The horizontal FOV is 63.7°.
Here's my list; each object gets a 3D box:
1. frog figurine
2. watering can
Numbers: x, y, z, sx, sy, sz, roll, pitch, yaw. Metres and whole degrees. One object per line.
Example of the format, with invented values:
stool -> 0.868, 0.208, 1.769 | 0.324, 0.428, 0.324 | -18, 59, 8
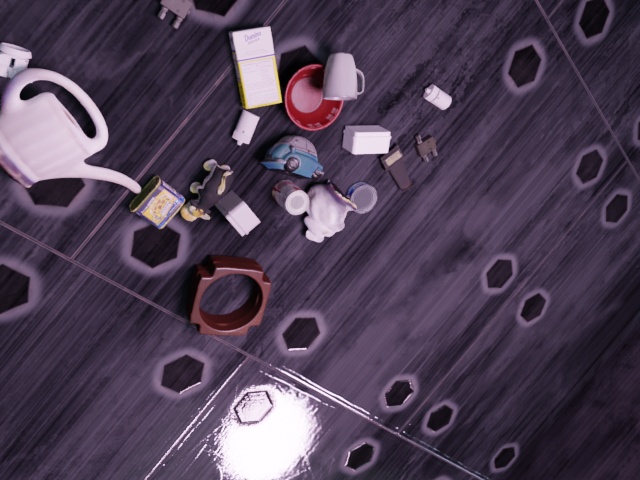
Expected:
frog figurine -> 0.004, -0.070, 1.388 | 0.137, 0.123, 0.158 | 41, 101, 0
watering can -> -0.544, -0.184, 1.082 | 0.225, 0.106, 0.340 | -31, 131, -10
